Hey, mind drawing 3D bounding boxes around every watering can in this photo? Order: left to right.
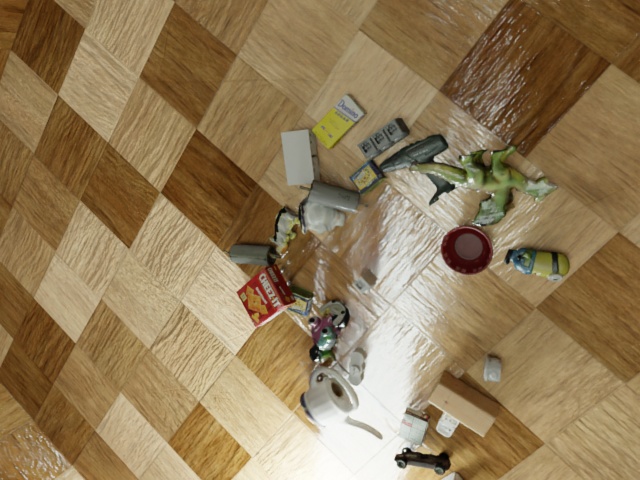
[{"bbox_3d":[0.065,0.640,1.936,0.221,0.105,0.349,-38,85,28],"label":"watering can"}]

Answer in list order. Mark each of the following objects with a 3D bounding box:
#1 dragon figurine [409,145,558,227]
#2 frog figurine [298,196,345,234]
[{"bbox_3d":[0.488,-0.152,1.543,0.409,0.124,0.240,-9,104,13],"label":"dragon figurine"},{"bbox_3d":[0.006,-0.092,1.819,0.160,0.122,0.137,-7,92,-11],"label":"frog figurine"}]
